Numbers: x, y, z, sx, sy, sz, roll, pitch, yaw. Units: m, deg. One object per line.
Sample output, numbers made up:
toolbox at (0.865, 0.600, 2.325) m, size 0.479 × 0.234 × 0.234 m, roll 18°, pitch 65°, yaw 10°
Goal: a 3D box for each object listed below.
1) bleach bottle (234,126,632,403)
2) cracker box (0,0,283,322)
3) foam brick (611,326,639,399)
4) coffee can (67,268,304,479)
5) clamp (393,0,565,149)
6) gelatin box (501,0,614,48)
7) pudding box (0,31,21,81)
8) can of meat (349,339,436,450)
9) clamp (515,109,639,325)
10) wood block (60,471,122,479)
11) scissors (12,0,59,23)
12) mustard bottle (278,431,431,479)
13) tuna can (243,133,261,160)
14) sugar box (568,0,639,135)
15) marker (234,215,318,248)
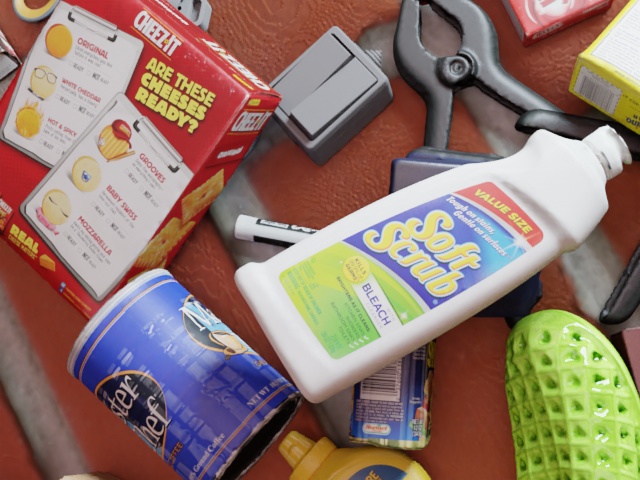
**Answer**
bleach bottle at (0.077, -0.001, 0.674) m, size 0.251 × 0.068 × 0.102 m, roll -32°, pitch 81°, yaw 0°
cracker box at (-0.154, -0.070, 0.794) m, size 0.164 × 0.072 × 0.214 m, roll 41°, pitch 108°, yaw 13°
foam brick at (0.234, 0.082, 0.731) m, size 0.053 × 0.078 × 0.051 m, roll -13°, pitch 80°, yaw 7°
coffee can at (-0.096, 0.104, 0.769) m, size 0.140 × 0.102 × 0.103 m, roll 40°, pitch 89°, yaw 13°
clamp at (0.115, -0.124, 0.806) m, size 0.120 × 0.039 × 0.171 m, roll -15°, pitch 85°, yaw -1°
gelatin box at (0.171, -0.203, 0.812) m, size 0.073 × 0.030 × 0.089 m, roll -24°, pitch 77°, yaw 5°
pudding box at (-0.318, -0.151, 0.882) m, size 0.113 × 0.039 × 0.090 m, roll -36°, pitch 78°, yaw 4°
can of meat at (0.052, 0.100, 0.747) m, size 0.057 × 0.102 × 0.084 m, roll 3°, pitch 83°, yaw 10°
clamp at (0.254, -0.058, 0.764) m, size 0.210 × 0.036 × 0.164 m, roll -30°, pitch 88°, yaw 0°
wood block at (-0.094, 0.245, 0.752) m, size 0.206 × 0.090 × 0.090 m, roll 20°, pitch 84°, yaw 12°
scissors at (-0.201, -0.257, 0.891) m, size 0.096 × 0.016 × 0.202 m, roll 5°, pitch 82°, yaw 10°
mustard bottle at (0.048, 0.202, 0.752) m, size 0.192 × 0.058 × 0.096 m, roll 39°, pitch 89°, yaw 14°
tuna can at (-0.088, -0.097, 0.836) m, size 0.086 × 0.033 × 0.086 m, roll -2°, pitch 80°, yaw 9°
sugar box at (0.264, -0.148, 0.752) m, size 0.093 × 0.048 × 0.176 m, roll 37°, pitch 66°, yaw 18°
marker at (-0.005, 0.001, 0.814) m, size 0.121 × 0.020 × 0.020 m, roll 11°, pitch 83°, yaw 11°
